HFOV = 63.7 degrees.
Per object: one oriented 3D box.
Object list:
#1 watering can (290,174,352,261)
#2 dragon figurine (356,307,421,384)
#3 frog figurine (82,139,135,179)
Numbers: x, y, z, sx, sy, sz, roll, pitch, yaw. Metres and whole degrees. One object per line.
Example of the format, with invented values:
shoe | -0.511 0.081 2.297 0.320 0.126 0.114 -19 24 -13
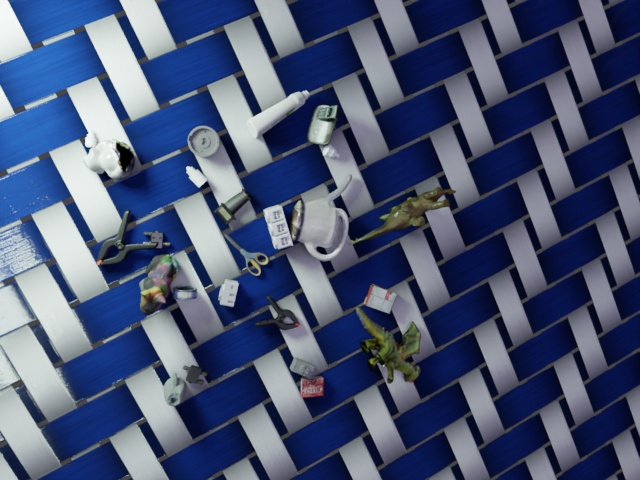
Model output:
watering can | 0.006 -0.098 1.940 0.224 0.103 0.350 12 81 -14
dragon figurine | 0.299 0.411 2.068 0.245 0.122 0.407 -24 103 -28
frog figurine | -0.721 -0.270 1.761 0.158 0.125 0.135 -14 111 25
